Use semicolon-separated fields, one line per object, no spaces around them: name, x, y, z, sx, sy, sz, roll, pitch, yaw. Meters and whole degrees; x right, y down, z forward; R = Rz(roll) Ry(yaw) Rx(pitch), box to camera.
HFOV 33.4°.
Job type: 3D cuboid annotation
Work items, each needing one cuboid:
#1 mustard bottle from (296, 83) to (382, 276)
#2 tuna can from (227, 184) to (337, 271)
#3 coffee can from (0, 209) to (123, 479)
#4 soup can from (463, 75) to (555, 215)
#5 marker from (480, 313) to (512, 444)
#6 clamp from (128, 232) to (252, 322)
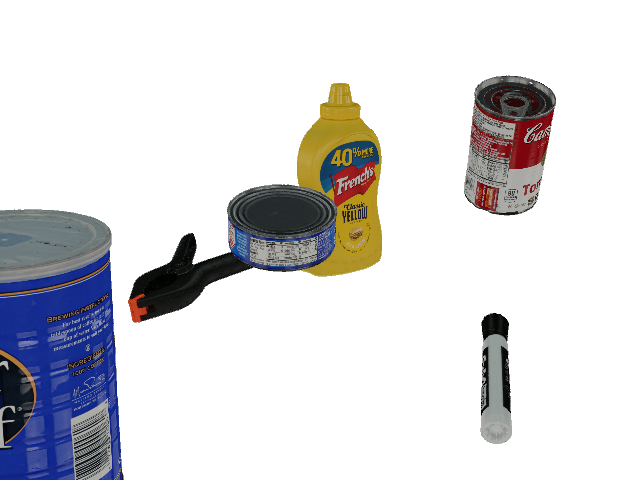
mustard bottle;0.020;-0.064;1.092;0.096;0.192;0.058;-12;19;-36
tuna can;-0.030;-0.010;0.835;0.086;0.034;0.086;1;29;-1
coffee can;-0.154;0.064;0.541;0.103;0.140;0.103;0;17;0
soup can;0.161;-0.081;0.922;0.068;0.102;0.068;1;38;-1
marker;0.115;0.086;0.698;0.020;0.020;0.121;0;31;9
clamp;-0.145;0.040;1.205;0.120;0.039;0.171;-1;29;30
